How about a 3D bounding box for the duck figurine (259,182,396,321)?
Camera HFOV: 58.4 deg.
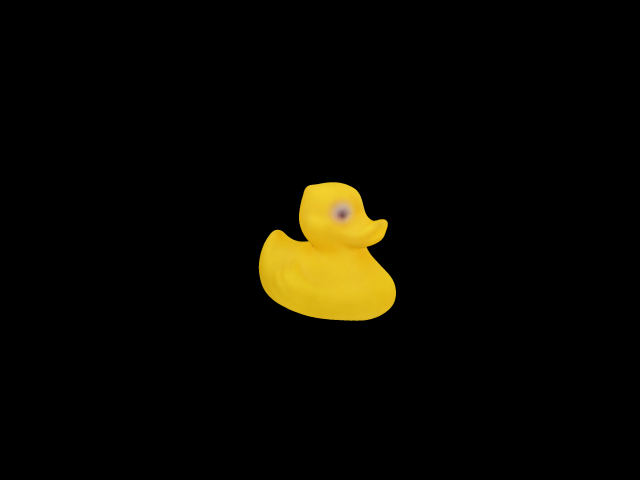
[{"bbox_3d":[0.004,0.001,0.400,0.104,0.086,0.078,12,23,31],"label":"duck figurine"}]
